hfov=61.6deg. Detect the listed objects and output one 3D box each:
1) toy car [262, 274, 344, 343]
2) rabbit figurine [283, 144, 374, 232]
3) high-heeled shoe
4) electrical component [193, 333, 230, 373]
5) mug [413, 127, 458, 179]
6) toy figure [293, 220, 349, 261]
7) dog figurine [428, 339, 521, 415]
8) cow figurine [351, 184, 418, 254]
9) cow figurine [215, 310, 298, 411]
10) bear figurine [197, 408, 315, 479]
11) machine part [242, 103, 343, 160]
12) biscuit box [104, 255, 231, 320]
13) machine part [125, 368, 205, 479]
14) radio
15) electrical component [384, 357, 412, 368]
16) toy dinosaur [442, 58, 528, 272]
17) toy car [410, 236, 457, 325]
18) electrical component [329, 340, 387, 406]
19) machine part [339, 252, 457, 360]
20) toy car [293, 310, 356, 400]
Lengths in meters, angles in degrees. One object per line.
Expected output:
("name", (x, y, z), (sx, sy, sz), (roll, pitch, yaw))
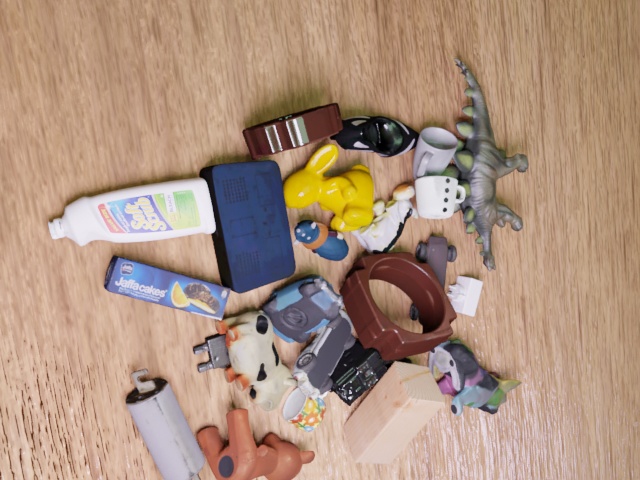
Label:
("toy car", (-0.029, 0.114, 1.014), (0.109, 0.161, 0.103), (44, 30, -15))
("rabbit figurine", (0.012, -0.099, 1.024), (0.173, 0.122, 0.162), (3, 91, -9))
("high-heeled shoe", (0.133, -0.208, 1.057), (0.249, 0.145, 0.086), (-7, 97, -25))
("electrical component", (-0.185, 0.205, 0.989), (0.094, 0.021, 0.063), (-17, 101, -27))
("mug", (0.233, -0.164, 1.127), (0.081, 0.107, 0.109), (22, 47, 11))
("toy figure", (-0.003, -0.001, 1.029), (0.154, 0.058, 0.064), (32, 85, -48))
("dog figurine", (0.360, 0.313, 1.235), (0.219, 0.109, 0.191), (-2, 92, -32))
("cow figurine", (0.150, -0.037, 1.120), (0.167, 0.068, 0.098), (-43, 116, -16))
("cow figurine", (-0.109, 0.222, 0.985), (0.127, 0.086, 0.194), (-18, 106, -32))
("bear figurine", (-0.111, 0.390, 1.001), (0.195, 0.120, 0.132), (16, 41, -52))
("machine part", (-0.047, -0.194, 0.955), (0.179, 0.179, 0.056), (-25, 107, -24))
("biscuit box", (-0.260, 0.082, 0.920), (0.202, 0.063, 0.059), (19, 84, -28))
("machine part", (-0.266, 0.330, 0.925), (0.079, 0.079, 0.243), (-28, 106, -23))
("radio", (-0.128, -0.029, 0.976), (0.131, 0.073, 0.229), (-14, 101, -27))
("electrical component", (0.165, 0.272, 1.146), (0.119, 0.075, 0.047), (-10, 99, -22))
("toy dinosaur", (0.359, -0.163, 1.204), (0.198, 0.105, 0.471), (-3, 90, -24))
("toy car", (0.249, 0.092, 1.190), (0.089, 0.053, 0.202), (4, 90, -7))
("electrical component", (0.065, 0.249, 1.070), (0.134, 0.115, 0.058), (-39, 115, -20))
("machine part", (0.153, 0.128, 1.067), (0.201, 0.087, 0.201), (-3, 55, -34))
("toy car", (0.009, 0.215, 1.034), (0.073, 0.056, 0.202), (58, 41, -20))
